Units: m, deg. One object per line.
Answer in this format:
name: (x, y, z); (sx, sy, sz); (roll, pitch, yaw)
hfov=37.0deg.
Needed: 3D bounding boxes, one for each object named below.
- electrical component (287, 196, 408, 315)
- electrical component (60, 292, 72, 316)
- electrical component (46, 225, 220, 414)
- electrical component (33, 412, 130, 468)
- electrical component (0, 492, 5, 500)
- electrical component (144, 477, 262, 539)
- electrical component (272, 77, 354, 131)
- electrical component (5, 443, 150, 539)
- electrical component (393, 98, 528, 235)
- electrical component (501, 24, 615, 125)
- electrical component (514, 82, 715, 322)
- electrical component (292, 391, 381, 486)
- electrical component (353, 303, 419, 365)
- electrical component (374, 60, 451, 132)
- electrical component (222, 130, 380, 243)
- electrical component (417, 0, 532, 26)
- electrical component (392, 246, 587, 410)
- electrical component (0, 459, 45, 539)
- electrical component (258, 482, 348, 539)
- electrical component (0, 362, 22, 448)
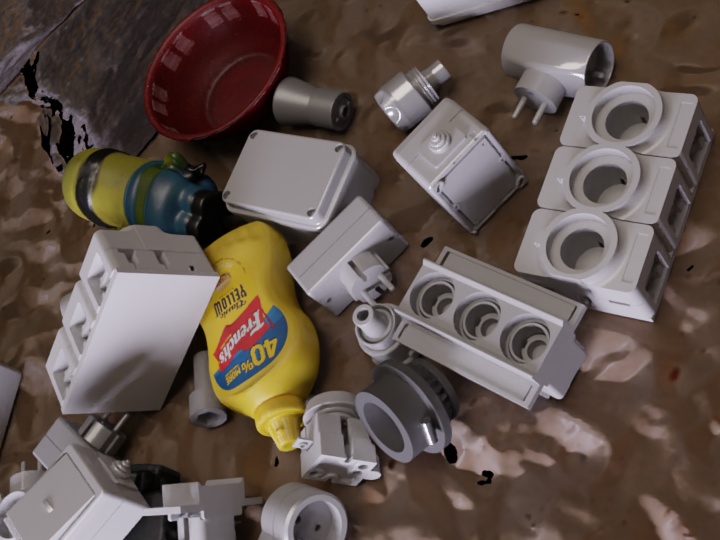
electrical component: (0.000, 0.000, 0.849); (0.083, 0.047, 0.075); (-45, 52, 5)
electrical component: (-0.224, 0.039, 0.969); (0.077, 0.044, 0.079); (-30, 55, 16)
electrical component: (-0.190, 0.042, 0.881); (0.061, 0.089, 0.150); (55, 129, 39)
electrical component: (-0.225, 0.147, 0.914); (0.066, 0.047, 0.076); (33, 84, 37)
electrical component: (-0.368, 0.240, 0.948); (0.113, 0.057, 0.078); (-20, 58, 22)
electrical component: (-0.116, 0.190, 0.806); (0.042, 0.081, 0.063); (-13, 78, 40)
electrical component: (-0.039, -0.144, 0.951); (0.065, 0.044, 0.044); (16, 76, 31)
electrical component: (-0.211, 0.177, 0.808); (0.096, 0.061, 0.062); (-50, 51, 0)
electrical component: (0.071, -0.083, 0.816); (0.061, 0.096, 0.061); (-46, 51, 4)
electrical component: (0.146, -0.149, 0.837); (0.077, 0.043, 0.079); (23, 80, 37)
electrical component: (0.179, -0.051, 0.756); (0.089, 0.062, 0.150); (12, 73, 35)
electrical component: (-0.017, 0.123, 0.794); (0.048, 0.066, 0.055); (126, 148, -44)
electrical component: (0.017, 0.045, 0.807); (0.048, 0.062, 0.048); (-14, 60, 25)
electrical component: (0.047, -0.149, 0.899); (0.062, 0.043, 0.043); (-39, 52, 8)
electrical component: (-0.051, -0.070, 0.910); (0.113, 0.057, 0.078); (13, 74, 36)
electrical component: (0.102, -0.278, 0.921); (0.109, 0.056, 0.108); (-10, 62, 27)
electrical component: (0.094, 0.043, 0.760); (0.121, 0.063, 0.078); (25, 82, 38)
electrical component: (-0.282, 0.198, 0.925); (0.077, 0.044, 0.079); (-24, 56, 20)
electrical component: (-0.065, 0.220, 0.778); (0.074, 0.052, 0.138); (1, 65, 59)
electrical component: (-0.387, 0.136, 1.012); (0.109, 0.056, 0.108); (-3, 65, 30)
